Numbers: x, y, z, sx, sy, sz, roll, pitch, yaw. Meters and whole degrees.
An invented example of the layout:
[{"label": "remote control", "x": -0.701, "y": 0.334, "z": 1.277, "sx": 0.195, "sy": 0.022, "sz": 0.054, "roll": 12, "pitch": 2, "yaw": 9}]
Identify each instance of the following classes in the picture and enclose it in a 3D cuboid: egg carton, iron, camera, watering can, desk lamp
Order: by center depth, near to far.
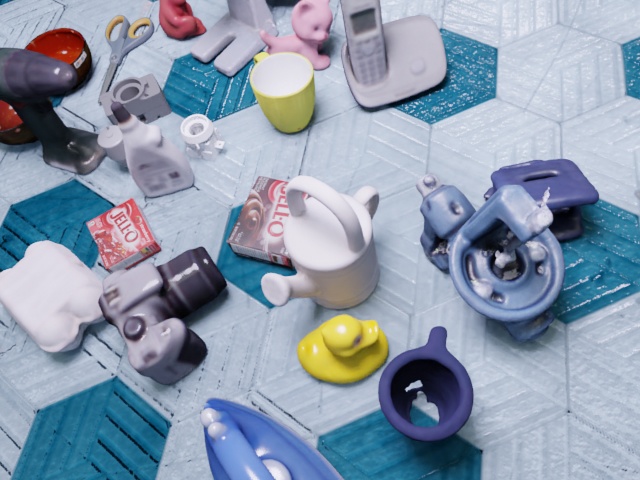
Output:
[{"label": "iron", "x": -0.056, "y": 0.234, "z": 0.553, "sx": 0.119, "sy": 0.142, "sz": 0.257, "roll": -41, "pitch": 63, "yaw": -13}, {"label": "watering can", "x": 0.008, "y": 0.003, "z": 0.639, "sx": 0.100, "sy": 0.194, "sz": 0.173, "roll": 12, "pitch": 64, "yaw": 16}, {"label": "camera", "x": -0.179, "y": 0.074, "z": 0.686, "sx": 0.137, "sy": 0.101, "sz": 0.143, "roll": -33, "pitch": 61, "yaw": -9}, {"label": "egg carton", "x": -0.341, "y": 0.070, "z": 0.734, "sx": 0.150, "sy": 0.069, "sz": 0.107, "roll": 34, "pitch": 72, "yaw": 24}, {"label": "desk lamp", "x": -0.129, "y": -0.403, "z": 0.876, "sx": 0.117, "sy": 0.214, "sz": 0.203, "roll": 31, "pitch": 71, "yaw": 24}]

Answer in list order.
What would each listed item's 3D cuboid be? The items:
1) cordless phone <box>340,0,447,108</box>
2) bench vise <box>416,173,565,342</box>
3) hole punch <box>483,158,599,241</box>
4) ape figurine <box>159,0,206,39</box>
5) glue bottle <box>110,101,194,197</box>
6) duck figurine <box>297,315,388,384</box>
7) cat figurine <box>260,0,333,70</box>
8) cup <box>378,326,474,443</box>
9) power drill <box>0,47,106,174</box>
[{"label": "cordless phone", "x": 0.098, "y": -0.282, "z": 0.787, "sx": 0.147, "sy": 0.185, "sz": 0.094, "roll": -21, "pitch": 60, "yaw": -2}, {"label": "bench vise", "x": 0.165, "y": -0.002, "z": 0.600, "sx": 0.206, "sy": 0.220, "sz": 0.122, "roll": 33, "pitch": 72, "yaw": 24}, {"label": "hole punch", "x": 0.262, "y": -0.057, "z": 0.688, "sx": 0.108, "sy": 0.091, "sz": 0.101, "roll": -10, "pitch": 60, "yaw": 4}, {"label": "ape figurine", "x": -0.240, "y": -0.390, "z": 0.959, "sx": 0.076, "sy": 0.092, "sz": 0.078, "roll": -5, "pitch": 61, "yaw": 7}, {"label": "glue bottle", "x": -0.232, "y": -0.123, "z": 0.762, "sx": 0.078, "sy": 0.173, "sz": 0.037, "roll": -14, "pitch": 60, "yaw": 2}, {"label": "duck figurine", "x": 0.022, "y": 0.113, "z": 0.638, "sx": 0.104, "sy": 0.086, "sz": 0.077, "roll": -10, "pitch": 60, "yaw": 4}, {"label": "cat figurine", "x": -0.031, "y": -0.316, "z": 0.867, "sx": 0.128, "sy": 0.118, "sz": 0.067, "roll": -20, "pitch": 60, "yaw": -2}, {"label": "cup", "x": 0.112, "y": 0.156, "z": 0.595, "sx": 0.091, "sy": 0.095, "sz": 0.118, "roll": 10, "pitch": 64, "yaw": 15}, {"label": "power drill", "x": -0.389, "y": -0.186, "z": 0.804, "sx": 0.229, "sy": 0.209, "sz": 0.076, "roll": 15, "pitch": 65, "yaw": 18}]
